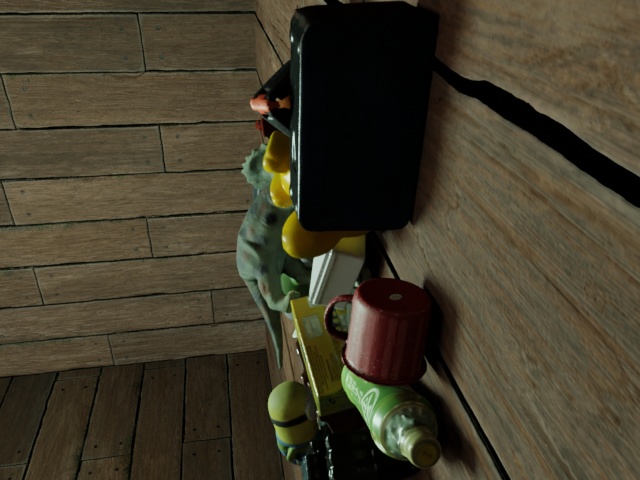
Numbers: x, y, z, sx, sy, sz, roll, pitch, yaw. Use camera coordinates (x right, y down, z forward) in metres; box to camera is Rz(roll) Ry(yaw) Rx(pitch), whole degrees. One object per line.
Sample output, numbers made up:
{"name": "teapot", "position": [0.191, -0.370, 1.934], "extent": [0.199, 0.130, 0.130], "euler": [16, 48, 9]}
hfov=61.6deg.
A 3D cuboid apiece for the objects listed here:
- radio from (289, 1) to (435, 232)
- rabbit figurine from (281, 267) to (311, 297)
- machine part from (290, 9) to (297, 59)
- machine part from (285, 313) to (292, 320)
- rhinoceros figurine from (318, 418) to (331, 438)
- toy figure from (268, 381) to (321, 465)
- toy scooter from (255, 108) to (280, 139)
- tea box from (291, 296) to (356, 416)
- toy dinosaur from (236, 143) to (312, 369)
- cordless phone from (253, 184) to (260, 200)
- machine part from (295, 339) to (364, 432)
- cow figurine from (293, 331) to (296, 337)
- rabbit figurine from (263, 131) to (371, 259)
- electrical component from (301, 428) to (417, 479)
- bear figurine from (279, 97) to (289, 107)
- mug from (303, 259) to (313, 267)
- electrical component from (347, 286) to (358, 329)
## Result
{"name": "radio", "position": [0.035, -0.120, 0.559], "extent": [0.073, 0.131, 0.229], "euler": [-112, 20, -57]}
{"name": "rabbit figurine", "position": [-0.047, 0.039, 1.130], "extent": [0.121, 0.159, 0.170], "euler": [-92, 17, -66]}
{"name": "machine part", "position": [0.009, -0.230, 0.805], "extent": [0.202, 0.087, 0.200], "euler": [-105, 15, -54]}
{"name": "machine part", "position": [-0.052, 0.118, 1.328], "extent": [0.079, 0.079, 0.243], "euler": [-105, 14, -47]}
{"name": "rhinoceros figurine", "position": [0.024, 0.347, 0.996], "extent": [0.190, 0.073, 0.112], "euler": [-106, 14, -48]}
{"name": "toy figure", "position": [-0.044, 0.327, 0.946], "extent": [0.082, 0.089, 0.179], "euler": [46, 143, 46]}
{"name": "toy scooter", "position": [-0.050, -0.223, 1.005], "extent": [0.184, 0.135, 0.075], "euler": [-165, 73, -78]}
{"name": "tea box", "position": [0.022, 0.162, 0.803], "extent": [0.068, 0.098, 0.170], "euler": [85, 170, -50]}
{"name": "toy dinosaur", "position": [-0.080, -0.003, 0.928], "extent": [0.131, 0.192, 0.404], "euler": [24, -95, -57]}
{"name": "cordless phone", "position": [-0.068, -0.153, 1.097], "extent": [0.089, 0.147, 0.184], "euler": [159, 105, -71]}
{"name": "machine part", "position": [0.013, 0.238, 0.901], "extent": [0.179, 0.056, 0.179], "euler": [-81, -33, -90]}
{"name": "cow figurine", "position": [-0.027, 0.180, 1.238], "extent": [0.167, 0.068, 0.098], "euler": [149, 122, -75]}
{"name": "rabbit figurine", "position": [-0.001, -0.046, 0.717], "extent": [0.121, 0.162, 0.173], "euler": [101, 175, -52]}
{"name": "electrical component", "position": [0.044, 0.276, 0.671], "extent": [0.114, 0.134, 0.058], "euler": [97, 165, -56]}
{"name": "bear figurine", "position": [-0.085, -0.242, 1.239], "extent": [0.120, 0.132, 0.195], "euler": [7, 107, 63]}
{"name": "mug", "position": [-0.002, -0.003, 1.015], "extent": [0.109, 0.081, 0.107], "euler": [115, 161, -83]}
{"name": "electrical component", "position": [0.068, 0.107, 0.737], "extent": [0.078, 0.045, 0.102], "euler": [-5, 92, 52]}
